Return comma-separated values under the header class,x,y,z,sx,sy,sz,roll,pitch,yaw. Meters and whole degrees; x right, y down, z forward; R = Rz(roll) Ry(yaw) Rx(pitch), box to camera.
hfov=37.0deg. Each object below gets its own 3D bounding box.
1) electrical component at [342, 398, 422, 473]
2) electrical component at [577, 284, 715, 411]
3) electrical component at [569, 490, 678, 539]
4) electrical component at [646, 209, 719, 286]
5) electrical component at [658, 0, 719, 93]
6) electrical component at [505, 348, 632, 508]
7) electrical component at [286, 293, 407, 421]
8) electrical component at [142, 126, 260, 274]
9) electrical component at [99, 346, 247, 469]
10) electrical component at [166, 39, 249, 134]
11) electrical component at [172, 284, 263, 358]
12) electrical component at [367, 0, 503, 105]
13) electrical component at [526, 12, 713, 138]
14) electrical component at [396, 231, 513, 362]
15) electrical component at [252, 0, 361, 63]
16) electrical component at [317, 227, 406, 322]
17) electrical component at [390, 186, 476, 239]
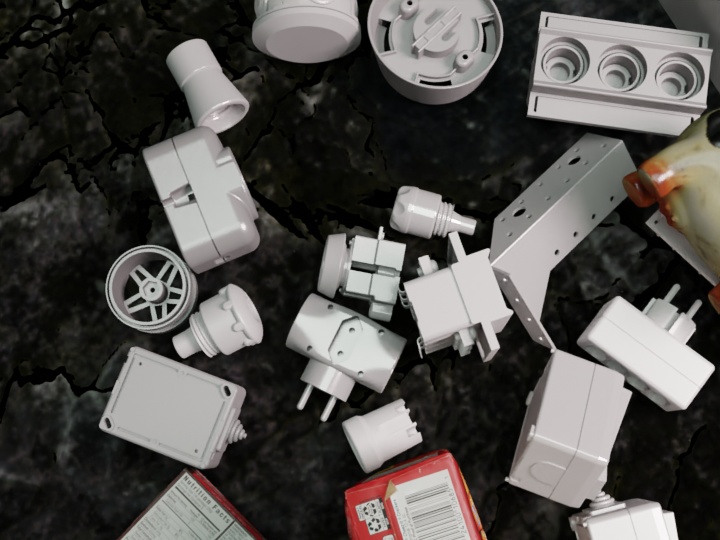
class,x,y,z,sx,sy,sz,roll,pitch,yaw
electrical component,0.016,0.117,0.765,0.046,0.040,0.040,-25,81,-8
electrical component,0.213,0.046,0.766,0.083,0.047,0.075,37,84,7
electrical component,0.186,0.195,0.735,0.061,0.061,0.096,-14,81,-1
electrical component,0.273,-0.018,0.767,0.121,0.063,0.078,44,84,8
electrical component,0.284,-0.181,0.772,0.060,0.105,0.186,-30,81,-3
electrical component,0.146,0.105,0.739,0.061,0.061,0.096,20,47,5
electrical component,-0.018,0.068,0.771,0.077,0.043,0.079,26,82,5
electrical component,-0.112,-0.053,0.788,0.059,0.053,0.095,-23,81,-2
electrical component,-0.124,0.100,0.760,0.096,0.061,0.061,20,82,5
electrical component,-0.118,-0.140,0.810,0.044,0.044,0.065,-29,76,-3
electrical component,-0.105,0.042,0.778,0.062,0.048,0.048,-27,81,4
electrical component,0.055,-0.173,0.798,0.099,0.064,0.099,0,81,2
electrical component,0.187,-0.138,0.789,0.121,0.063,0.078,8,81,3
electrical component,0.064,0.026,0.736,0.063,0.121,0.078,-20,81,1
electrical component,-0.040,-0.189,0.797,0.080,0.080,0.051,-1,76,1
electrical component,0.000,0.000,0.781,0.055,0.048,0.066,11,81,-4
electrical component,0.055,-0.039,0.791,0.061,0.035,0.035,16,81,2
